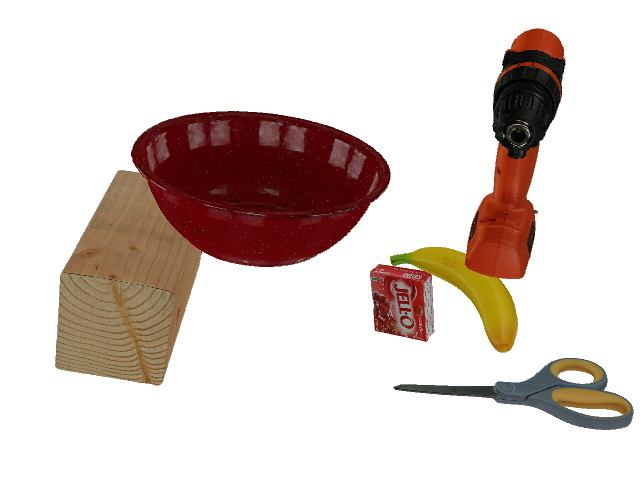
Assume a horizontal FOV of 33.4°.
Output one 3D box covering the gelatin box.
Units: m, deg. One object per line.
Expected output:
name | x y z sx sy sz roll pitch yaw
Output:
gelatin box | 0.103 0.077 1.336 0.073 0.089 0.030 10 31 28

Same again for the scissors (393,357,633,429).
scissors | 0.169 0.122 0.926 0.202 0.016 0.096 11 29 7

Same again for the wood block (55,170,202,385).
wood block | -0.157 0.025 0.924 0.090 0.091 0.206 10 26 -2

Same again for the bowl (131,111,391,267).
bowl | -0.038 -0.028 0.675 0.162 0.055 0.162 6 26 -3

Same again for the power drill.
power drill | 0.162 -0.064 0.886 0.057 0.188 0.184 13 33 11

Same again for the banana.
banana | 0.155 0.053 1.118 0.069 0.037 0.198 -35 39 -13
